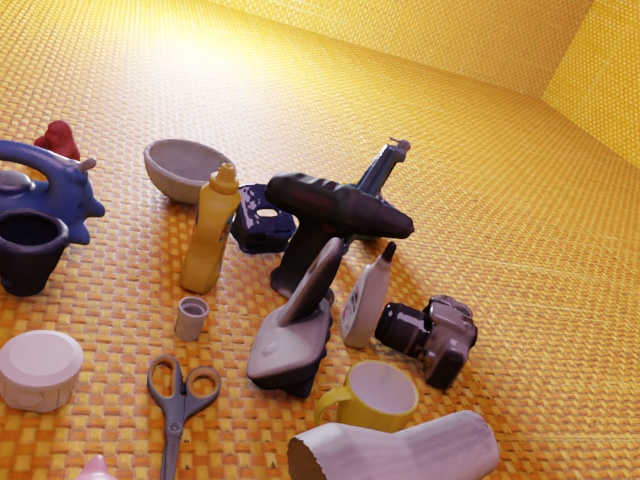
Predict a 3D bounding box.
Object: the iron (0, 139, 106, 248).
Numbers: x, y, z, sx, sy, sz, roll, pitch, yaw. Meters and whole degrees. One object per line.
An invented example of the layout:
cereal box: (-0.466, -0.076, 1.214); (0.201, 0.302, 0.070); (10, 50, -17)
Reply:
iron: (-0.432, -0.080, 0.784); (0.259, 0.141, 0.118); (14, 31, -13)

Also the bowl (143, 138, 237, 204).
bowl: (-0.238, -0.113, 1.031); (0.167, 0.075, 0.167); (16, 30, -10)

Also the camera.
camera: (0.161, 0.130, 0.869); (0.137, 0.101, 0.143); (23, 30, 2)

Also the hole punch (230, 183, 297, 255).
hole punch: (-0.096, -0.037, 0.983); (0.109, 0.091, 0.100); (-4, 38, -37)

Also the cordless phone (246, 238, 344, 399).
cordless phone: (-0.021, 0.093, 0.727); (0.094, 0.185, 0.147); (18, 30, -6)

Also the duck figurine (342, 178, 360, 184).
duck figurine: (0.080, -0.082, 1.176); (0.104, 0.086, 0.077); (24, 30, 4)

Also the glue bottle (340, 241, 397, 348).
glue bottle: (0.074, 0.073, 0.834); (0.037, 0.173, 0.078); (12, 31, -16)

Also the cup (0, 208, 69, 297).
cup: (-0.377, 0.021, 0.704); (0.118, 0.095, 0.091); (6, 33, -25)

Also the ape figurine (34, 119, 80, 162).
ape figurine: (-0.438, -0.159, 0.958); (0.076, 0.092, 0.077); (-4, 38, -37)

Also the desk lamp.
desk lamp: (0.057, 0.241, 0.510); (0.204, 0.213, 0.117); (0, 36, -33)

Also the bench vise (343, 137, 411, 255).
bench vise: (0.090, -0.074, 1.035); (0.121, 0.220, 0.208); (30, 31, 14)

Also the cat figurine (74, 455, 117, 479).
cat figurine: (-0.191, 0.241, 0.445); (0.067, 0.118, 0.128); (23, 30, 2)

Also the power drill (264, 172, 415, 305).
power drill: (0.008, 0.003, 0.868); (0.229, 0.208, 0.076); (30, 31, 14)
